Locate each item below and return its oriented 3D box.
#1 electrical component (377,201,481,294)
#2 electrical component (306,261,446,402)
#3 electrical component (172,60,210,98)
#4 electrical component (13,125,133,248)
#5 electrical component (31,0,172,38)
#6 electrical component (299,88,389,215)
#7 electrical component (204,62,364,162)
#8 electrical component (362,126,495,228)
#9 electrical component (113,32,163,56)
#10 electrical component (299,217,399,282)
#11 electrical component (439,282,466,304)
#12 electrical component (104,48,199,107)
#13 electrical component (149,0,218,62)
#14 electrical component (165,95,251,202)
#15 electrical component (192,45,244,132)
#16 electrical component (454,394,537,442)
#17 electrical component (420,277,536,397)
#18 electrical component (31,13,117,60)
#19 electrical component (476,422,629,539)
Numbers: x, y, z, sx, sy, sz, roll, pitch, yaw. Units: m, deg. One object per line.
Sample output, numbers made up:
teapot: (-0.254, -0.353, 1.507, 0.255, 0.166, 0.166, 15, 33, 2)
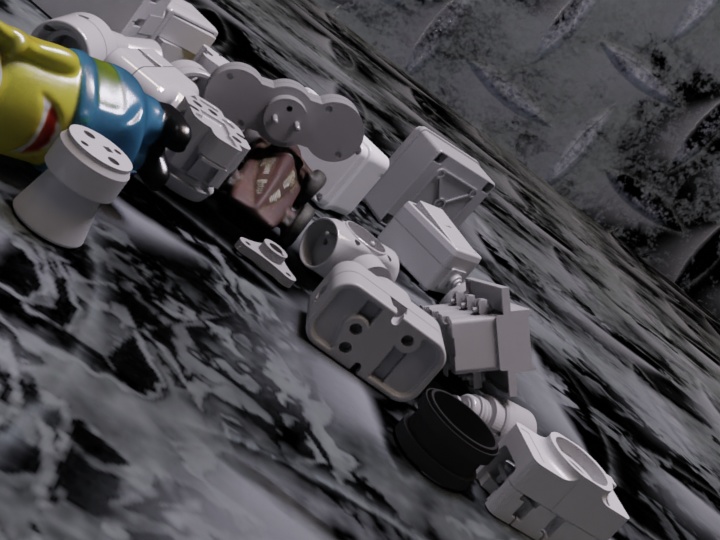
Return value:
electrical component: (0.076, -0.020, 1.088, 0.096, 0.061, 0.062, 47, 16, 27)
electrical component: (0.011, 0.041, 0.757, 0.095, 0.053, 0.059, 36, 15, -12)
electrical component: (-0.152, -0.154, 0.947, 0.055, 0.055, 0.047, 30, 13, -32)
electrical component: (-0.159, -0.046, 0.597, 0.045, 0.055, 0.045, 36, 15, -11)
electrical component: (-0.251, -0.270, 0.974, 0.150, 0.089, 0.062, 40, 14, 4)
electrical component: (-0.038, -0.118, 1.069, 0.113, 0.078, 0.057, 46, 13, 24)
electrical component: (-0.063, -0.129, 0.900, 0.138, 0.052, 0.073, 17, 17, -11)
electrical component: (0.076, -0.089, 1.203, 0.109, 0.108, 0.056, 25, 23, -44)
electrical component: (-0.208, -0.186, 0.927, 0.065, 0.044, 0.044, 10, 32, -54)
electrical component: (0.000, 0.000, 0.872, 0.077, 0.044, 0.079, 25, 20, -44)
electrical component: (0.105, 0.047, 0.966, 0.078, 0.058, 0.057, 20, 26, -51)
electrical component: (-0.168, -0.134, 0.842, 0.059, 0.053, 0.095, 40, 14, 1)
electrical component: (-0.190, -0.236, 1.079, 0.061, 0.061, 0.096, 46, 16, 24)
electrical component: (-0.123, -0.089, 0.809, 0.058, 0.057, 0.078, 29, 17, -34)
electrical component: (-0.127, -0.160, 1.019, 0.089, 0.055, 0.050, 34, 15, -20)
electrical component: (0.094, 0.110, 0.782, 0.078, 0.040, 0.040, 29, 18, -34)
electrical component: (0.087, 0.050, 0.827, 0.063, 0.078, 0.121, -5, 4, -6)
electrical component: (-0.219, -0.165, 0.814, 0.055, 0.055, 0.047, 39, 18, -3)
electrical component: (0.131, 0.148, 0.726, 0.089, 0.055, 0.050, 33, 16, -22)
